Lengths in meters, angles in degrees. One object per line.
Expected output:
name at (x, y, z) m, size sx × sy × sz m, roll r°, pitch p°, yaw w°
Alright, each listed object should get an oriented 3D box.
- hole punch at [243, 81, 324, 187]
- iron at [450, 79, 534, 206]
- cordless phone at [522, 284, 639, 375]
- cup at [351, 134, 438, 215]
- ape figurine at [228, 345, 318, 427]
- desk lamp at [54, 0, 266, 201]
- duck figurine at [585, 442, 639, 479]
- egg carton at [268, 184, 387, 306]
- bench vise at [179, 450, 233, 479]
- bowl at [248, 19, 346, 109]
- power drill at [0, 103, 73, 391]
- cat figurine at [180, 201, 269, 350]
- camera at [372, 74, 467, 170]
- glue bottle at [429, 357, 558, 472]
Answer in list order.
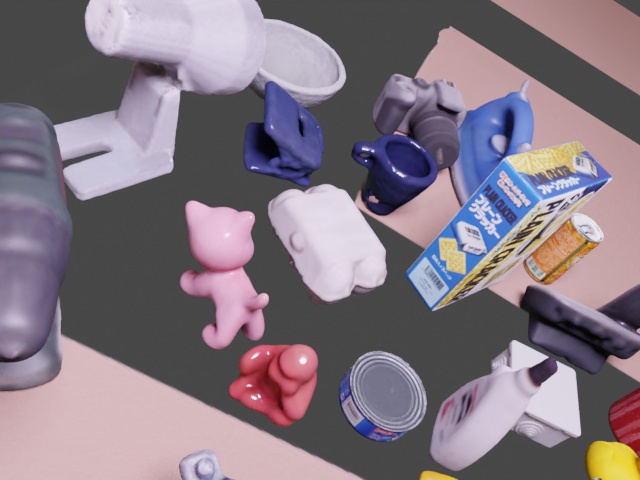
hole punch at (-0.039, -0.139, 0.743) m, size 0.101 × 0.091 × 0.108 m, roll 13°, pitch 47°, yaw -19°
iron at (0.286, -0.138, 0.890) m, size 0.119 × 0.141 × 0.258 m, roll 24°, pitch 45°, yaw -9°
cordless phone at (0.360, 0.074, 0.715) m, size 0.148 × 0.185 × 0.094 m, roll 23°, pitch 45°, yaw -9°
cup at (0.084, -0.082, 0.760) m, size 0.118 × 0.095 × 0.091 m, roll 14°, pitch 47°, yaw -18°
ape figurine at (-0.032, 0.123, 0.518) m, size 0.076 × 0.092 × 0.077 m, roll -6°, pitch 56°, yaw -33°
desk lamp at (-0.175, -0.168, 0.603) m, size 0.118 × 0.213 × 0.204 m, roll 46°, pitch 45°, yaw 13°
duck figurine at (0.356, 0.253, 0.629) m, size 0.104 × 0.086 × 0.077 m, roll 31°, pitch 44°, yaw -2°
egg carton at (0.006, 0.002, 0.661) m, size 0.107 × 0.069 × 0.150 m, roll -14°, pitch 60°, yaw -37°
bench vise at (-0.037, 0.223, 0.336) m, size 0.207 × 0.219 × 0.122 m, roll 45°, pitch 45°, yaw 12°
bowl at (-0.051, -0.244, 0.840) m, size 0.168 × 0.074 × 0.167 m, roll 16°, pitch 46°, yaw -17°
power drill at (-0.221, 0.023, 0.415) m, size 0.076 × 0.208 × 0.229 m, roll 0°, pitch 53°, yaw -29°
cat figurine at (-0.088, 0.024, 0.554) m, size 0.067 × 0.117 × 0.127 m, roll -15°, pitch 61°, yaw -37°
camera at (0.168, -0.186, 0.894) m, size 0.143 × 0.100 × 0.136 m, roll 15°, pitch 47°, yaw -17°
glue bottle at (0.166, 0.155, 0.543) m, size 0.037 × 0.173 × 0.078 m, roll 29°, pitch 44°, yaw -4°
